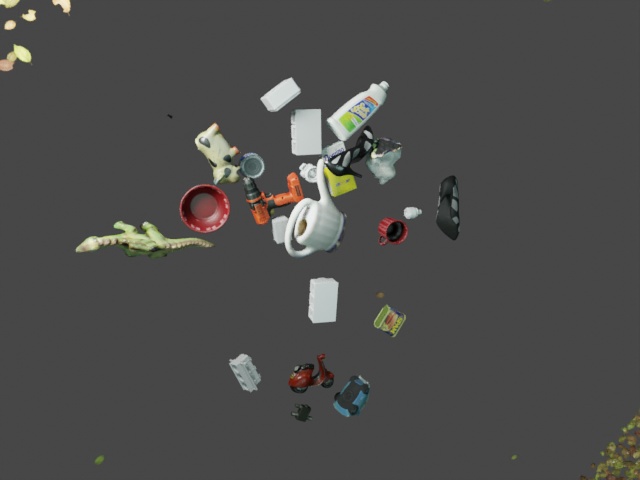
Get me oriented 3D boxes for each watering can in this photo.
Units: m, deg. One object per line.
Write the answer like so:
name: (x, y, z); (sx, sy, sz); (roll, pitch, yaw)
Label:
watering can: (0.005, -0.090, 1.780); (0.223, 0.105, 0.346); (20, 95, -39)

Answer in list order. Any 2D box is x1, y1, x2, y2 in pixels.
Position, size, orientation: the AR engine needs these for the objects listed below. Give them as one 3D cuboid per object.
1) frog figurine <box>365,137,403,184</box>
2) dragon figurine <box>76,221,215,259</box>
frog figurine: (0.231, -0.287, 1.857); (0.138, 0.124, 0.156); (-36, 148, -16)
dragon figurine: (-0.519, 0.018, 1.578); (0.410, 0.244, 0.121); (1, 99, -17)
